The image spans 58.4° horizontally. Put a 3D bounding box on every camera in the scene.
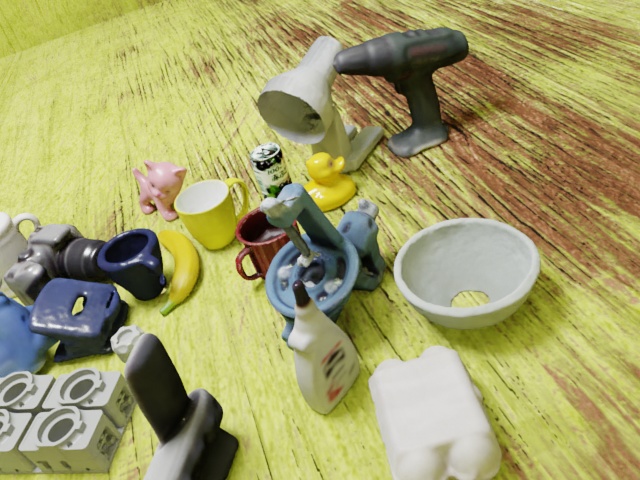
[{"bbox_3d":[-0.405,0.035,0.915,0.136,0.101,0.143,3,43,25],"label":"camera"}]

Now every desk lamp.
[{"bbox_3d":[0.004,-0.218,0.972,0.117,0.214,0.203,10,46,31],"label":"desk lamp"}]

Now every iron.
[{"bbox_3d":[-0.498,0.161,0.764,0.259,0.142,0.118,-35,41,-21],"label":"iron"}]

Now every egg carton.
[{"bbox_3d":[0.111,0.176,0.565,0.107,0.069,0.150,-17,38,1],"label":"egg carton"}]

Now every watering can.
[{"bbox_3d":[-0.554,0.002,0.938,0.100,0.194,0.173,17,49,36],"label":"watering can"}]

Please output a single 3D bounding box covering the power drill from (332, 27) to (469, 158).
[{"bbox_3d":[0.145,-0.251,0.962,0.230,0.209,0.075,-25,38,-9],"label":"power drill"}]

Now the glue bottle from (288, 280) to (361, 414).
[{"bbox_3d":[-0.003,0.107,0.609,0.037,0.173,0.078,15,48,35],"label":"glue bottle"}]

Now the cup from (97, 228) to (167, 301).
[{"bbox_3d":[-0.259,0.047,0.848,0.117,0.095,0.092,18,50,37],"label":"cup"}]

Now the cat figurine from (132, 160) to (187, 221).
[{"bbox_3d":[-0.286,-0.101,1.021,0.127,0.118,0.067,14,48,34],"label":"cat figurine"}]

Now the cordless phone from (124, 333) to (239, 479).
[{"bbox_3d":[-0.161,0.192,0.557,0.094,0.185,0.147,-6,39,15],"label":"cordless phone"}]

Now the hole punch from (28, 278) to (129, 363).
[{"bbox_3d":[-0.338,0.104,0.811,0.101,0.091,0.108,-12,38,7],"label":"hole punch"}]

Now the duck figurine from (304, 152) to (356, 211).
[{"bbox_3d":[0.001,-0.100,0.932,0.104,0.086,0.077,-21,38,-5],"label":"duck figurine"}]

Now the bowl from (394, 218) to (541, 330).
[{"bbox_3d":[0.176,0.051,0.688,0.167,0.075,0.167,-11,38,9],"label":"bowl"}]

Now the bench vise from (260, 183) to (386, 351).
[{"bbox_3d":[-0.005,0.002,0.700,0.121,0.220,0.207,0,41,21],"label":"bench vise"}]
